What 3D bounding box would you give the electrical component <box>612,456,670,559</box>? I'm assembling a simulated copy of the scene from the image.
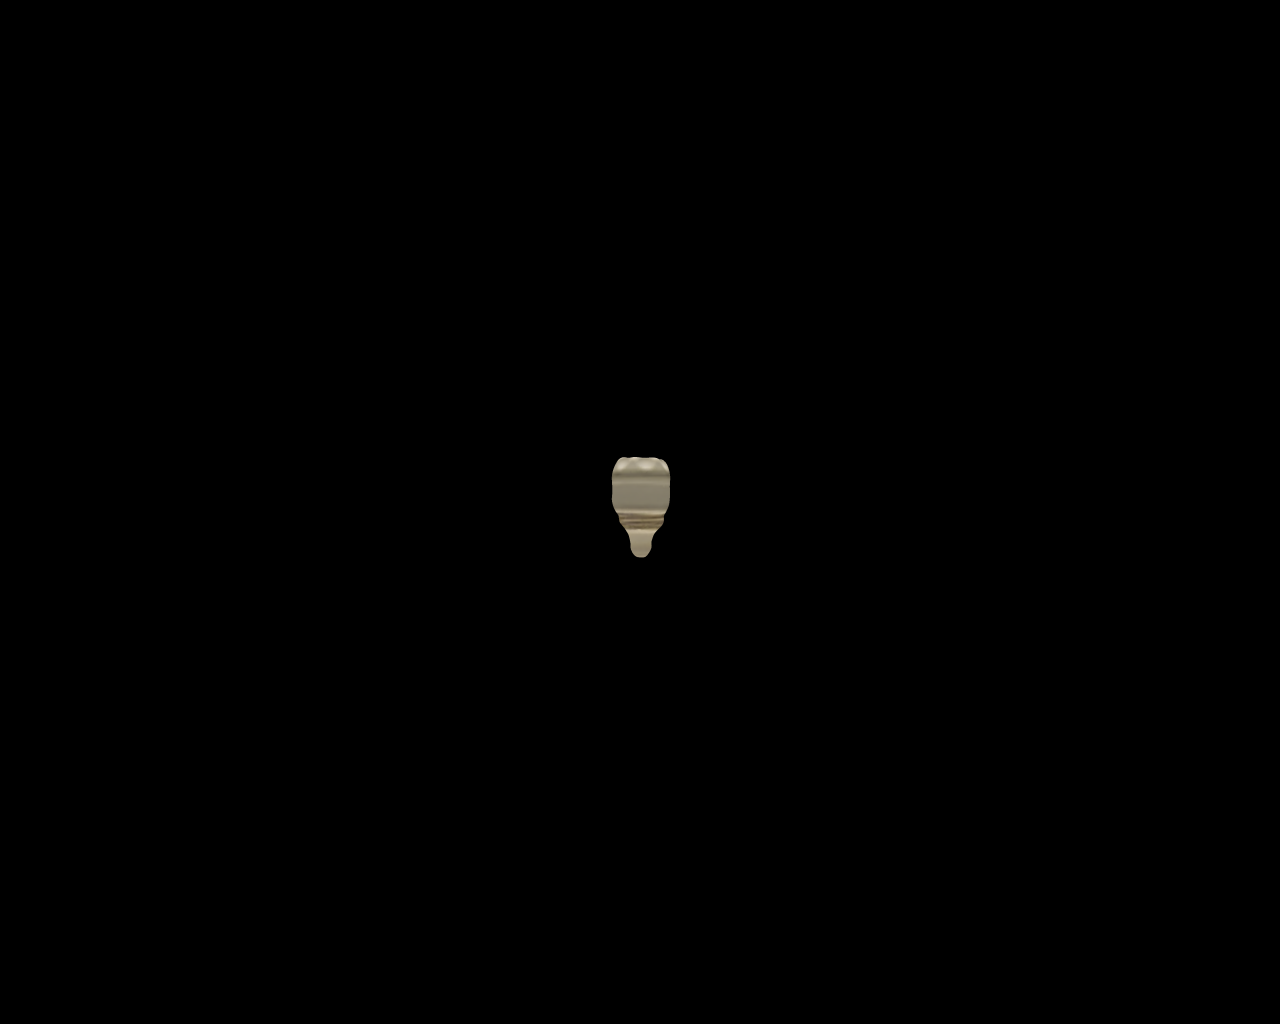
[{"bbox_3d":[0.001,-0.003,0.650,0.035,0.061,0.035,0,0,0],"label":"electrical component"}]
